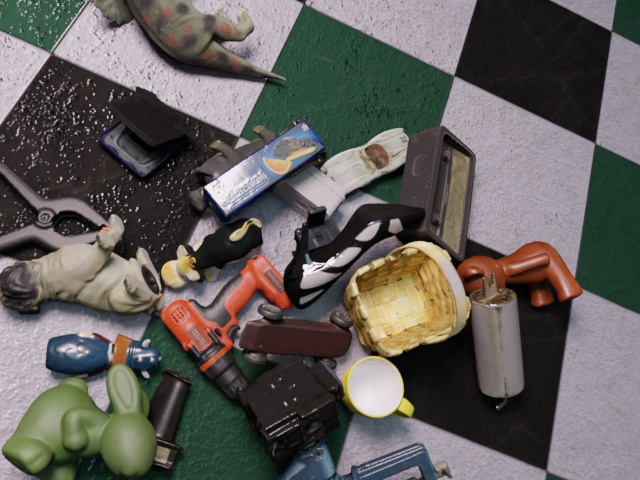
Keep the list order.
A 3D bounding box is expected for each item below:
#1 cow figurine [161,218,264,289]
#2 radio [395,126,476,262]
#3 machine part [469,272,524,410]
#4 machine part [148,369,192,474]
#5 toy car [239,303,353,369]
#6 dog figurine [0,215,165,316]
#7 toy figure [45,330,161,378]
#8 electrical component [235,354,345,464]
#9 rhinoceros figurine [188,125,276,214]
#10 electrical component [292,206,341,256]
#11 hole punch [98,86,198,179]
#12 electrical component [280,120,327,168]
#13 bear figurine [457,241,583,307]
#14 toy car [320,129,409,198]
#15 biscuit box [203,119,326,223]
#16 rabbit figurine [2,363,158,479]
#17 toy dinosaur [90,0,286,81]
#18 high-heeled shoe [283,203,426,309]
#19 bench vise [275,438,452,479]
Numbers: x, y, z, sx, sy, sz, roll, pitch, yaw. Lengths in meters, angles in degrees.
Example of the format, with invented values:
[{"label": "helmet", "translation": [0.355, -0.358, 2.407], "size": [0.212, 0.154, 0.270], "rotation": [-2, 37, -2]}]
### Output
[{"label": "cow figurine", "translation": [-0.167, 0.022, 0.845], "size": [0.167, 0.098, 0.068], "rotation": [-31, 87, -23]}, {"label": "radio", "translation": [0.210, -0.083, 0.970], "size": [0.131, 0.073, 0.229], "rotation": [32, 60, -38]}, {"label": "machine part", "translation": [0.293, 0.168, 0.889], "size": [0.079, 0.079, 0.243], "rotation": [-17, 106, -20]}, {"label": "machine part", "translation": [-0.227, 0.258, 0.777], "size": [0.084, 0.039, 0.139], "rotation": [14, 69, -1]}, {"label": "toy car", "translation": [-0.035, 0.146, 0.820], "size": [0.202, 0.053, 0.089], "rotation": [12, 105, -36]}, {"label": "dog figurine", "translation": [-0.350, 0.076, 0.792], "size": [0.191, 0.121, 0.172], "rotation": [-30, 100, 3]}, {"label": "toy figure", "translation": [-0.310, 0.164, 0.776], "size": [0.154, 0.064, 0.058], "rotation": [6, 32, -18]}, {"label": "electrical component", "translation": [-0.035, 0.225, 0.749], "size": [0.134, 0.058, 0.115], "rotation": [-26, 35, -21]}, {"label": "rhinoceros figurine", "translation": [-0.141, -0.115, 0.917], "size": [0.190, 0.073, 0.112], "rotation": [-33, 86, -20]}, {"label": "electrical component", "translation": [-0.002, -0.003, 0.885], "size": [0.075, 0.119, 0.048], "rotation": [-17, 62, -23]}, {"label": "hole punch", "translation": [-0.292, -0.177, 0.900], "size": [0.142, 0.092, 0.116], "rotation": [39, 36, 4]}, {"label": "electrical component", "translation": [-0.030, -0.171, 0.973], "size": [0.045, 0.078, 0.102], "rotation": [-36, 86, 18]}, {"label": "bear figurine", "translation": [0.336, 0.075, 0.952], "size": [0.196, 0.120, 0.132], "rotation": [-18, 80, -19]}, {"label": "toy car", "translation": [0.090, -0.143, 0.996], "size": [0.202, 0.056, 0.073], "rotation": [-29, 80, -23]}, {"label": "biscuit box", "translation": [-0.088, -0.108, 0.851], "size": [0.203, 0.059, 0.063], "rotation": [-37, 89, -16]}, {"label": "rabbit figurine", "translation": [-0.287, 0.255, 0.712], "size": [0.170, 0.121, 0.159], "rotation": [10, 47, 12]}, {"label": "toy dinosaur", "translation": [-0.259, -0.394, 0.967], "size": [0.192, 0.131, 0.405], "rotation": [-44, 90, -12]}, {"label": "high-heeled shoe", "translation": [0.060, 0.025, 0.848], "size": [0.249, 0.086, 0.145], "rotation": [-9, 113, -20]}, {"label": "bench vise", "translation": [0.063, 0.345, 0.766], "size": [0.241, 0.129, 0.223], "rotation": [-20, 84, -2]}]
